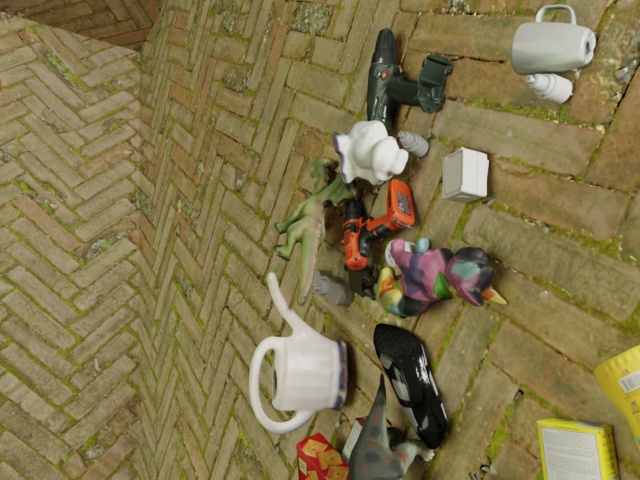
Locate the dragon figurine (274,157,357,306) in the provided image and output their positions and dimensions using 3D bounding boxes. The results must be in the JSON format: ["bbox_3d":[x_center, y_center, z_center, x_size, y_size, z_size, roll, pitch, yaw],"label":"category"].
[{"bbox_3d":[0.004,-0.060,1.195,0.121,0.238,0.420,22,32,-24],"label":"dragon figurine"}]

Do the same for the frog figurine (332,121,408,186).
[{"bbox_3d":[0.120,-0.183,1.080,0.159,0.137,0.123,1,2,38],"label":"frog figurine"}]

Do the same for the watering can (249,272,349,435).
[{"bbox_3d":[-0.039,0.252,1.142,0.224,0.349,0.103,6,-5,-17],"label":"watering can"}]
